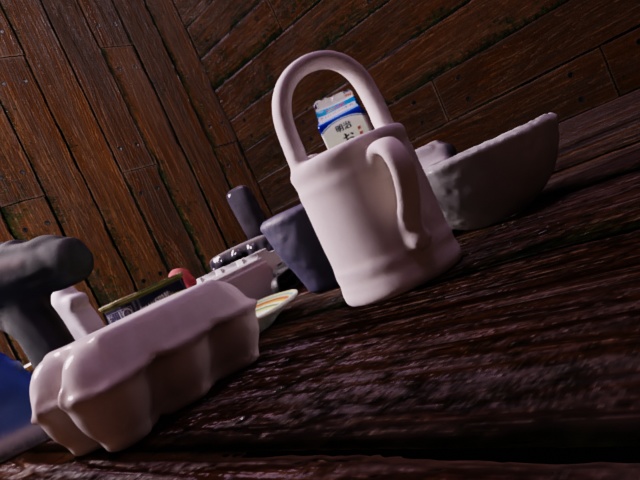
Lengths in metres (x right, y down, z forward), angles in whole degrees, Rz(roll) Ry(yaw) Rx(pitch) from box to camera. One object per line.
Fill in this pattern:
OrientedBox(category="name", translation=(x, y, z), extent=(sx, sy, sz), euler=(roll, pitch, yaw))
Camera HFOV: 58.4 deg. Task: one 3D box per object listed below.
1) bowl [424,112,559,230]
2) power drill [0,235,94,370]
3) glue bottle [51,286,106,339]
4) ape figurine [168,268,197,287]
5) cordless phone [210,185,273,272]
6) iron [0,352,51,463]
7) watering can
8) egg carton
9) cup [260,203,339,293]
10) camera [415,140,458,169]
OrientedBox(category="bowl", translation=(0.158, -0.055, 0.556), extent=(0.167, 0.075, 0.167), euler=(-25, 3, 2))
OrientedBox(category="power drill", translation=(-0.344, 0.099, 0.650), extent=(0.229, 0.208, 0.076), euler=(-24, 3, 11))
OrientedBox(category="glue bottle", translation=(-0.319, 0.102, 0.749), extent=(0.078, 0.173, 0.037), euler=(-23, 4, 34))
OrientedBox(category="ape figurine", translation=(-0.206, 0.086, 0.899), extent=(0.076, 0.092, 0.077), euler=(-27, 4, -43))
OrientedBox(category="cordless phone", translation=(-0.151, 0.000, 1.089), extent=(0.147, 0.185, 0.094), euler=(-24, 3, 11))
OrientedBox(category="iron", translation=(-0.351, 0.146, 0.506), extent=(0.258, 0.141, 0.119), euler=(-25, 3, 5))
OrientedBox(category="watering can", translation=(0.023, -0.053, 0.459), extent=(0.101, 0.194, 0.172), euler=(-27, 4, -39))
OrientedBox(category="egg carton", translation=(-0.115, 0.083, 0.394), extent=(0.107, 0.069, 0.151), euler=(-22, 4, 40))
OrientedBox(category="cup", translation=(0.006, 0.002, 0.606), extent=(0.117, 0.095, 0.092), euler=(-23, 3, 33))
OrientedBox(category="camera", translation=(0.132, -0.068, 0.778), extent=(0.136, 0.101, 0.143), euler=(-24, 3, 18))
